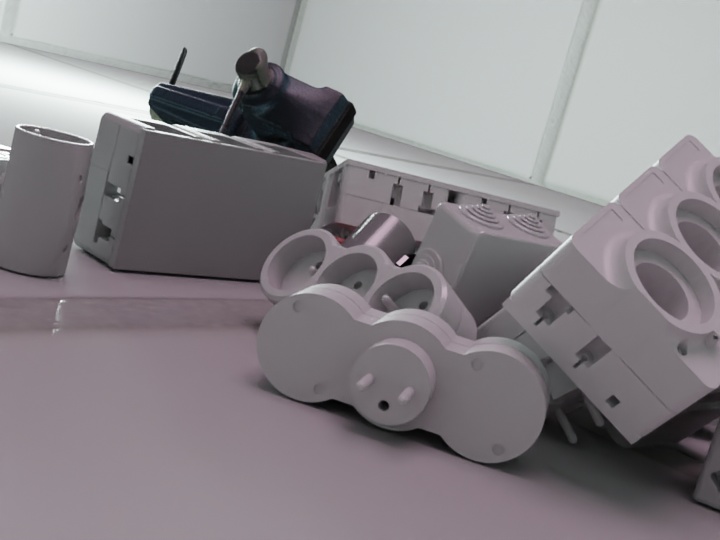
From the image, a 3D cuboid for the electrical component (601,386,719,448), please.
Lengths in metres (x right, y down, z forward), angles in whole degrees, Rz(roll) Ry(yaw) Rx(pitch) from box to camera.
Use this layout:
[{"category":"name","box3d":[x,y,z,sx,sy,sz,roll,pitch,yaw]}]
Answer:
[{"category":"electrical component","box3d":[0.160,0.036,0.604,0.078,0.057,0.113,5,52,-45]}]

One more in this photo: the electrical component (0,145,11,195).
[{"category":"electrical component","box3d":[-0.244,-0.053,0.659,0.080,0.051,0.080,15,10,-3]}]

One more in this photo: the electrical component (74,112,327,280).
[{"category":"electrical component","box3d":[-0.107,-0.046,0.721,0.150,0.089,0.062,5,14,-45]}]

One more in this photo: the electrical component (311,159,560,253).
[{"category":"electrical component","box3d":[0.058,-0.035,0.914,0.186,0.060,0.105,13,-7,-15]}]

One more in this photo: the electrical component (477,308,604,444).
[{"category":"electrical component","box3d":[0.103,0.053,0.566,0.047,0.083,0.075,6,52,-45]}]

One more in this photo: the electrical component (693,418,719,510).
[{"category":"electrical component","box3d":[0.205,0.076,0.536,0.047,0.083,0.076,19,11,21]}]

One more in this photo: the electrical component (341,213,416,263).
[{"category":"electrical component","box3d":[0.000,0.000,0.725,0.043,0.043,0.081,20,42,22]}]

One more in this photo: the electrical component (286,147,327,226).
[{"category":"electrical component","box3d":[-0.056,-0.049,0.833,0.047,0.083,0.076,11,11,-22]}]

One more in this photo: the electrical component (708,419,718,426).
[{"category":"electrical component","box3d":[0.199,0.063,0.679,0.050,0.055,0.089,12,10,-19]}]

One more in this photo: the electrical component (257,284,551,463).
[{"category":"electrical component","box3d":[0.017,0.049,0.493,0.138,0.052,0.074,17,10,11]}]

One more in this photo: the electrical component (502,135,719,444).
[{"category":"electrical component","box3d":[0.153,0.001,0.529,0.089,0.061,0.150,48,44,7]}]

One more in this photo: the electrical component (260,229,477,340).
[{"category":"electrical component","box3d":[0.010,0.028,0.602,0.138,0.052,0.073,21,-23,46]}]

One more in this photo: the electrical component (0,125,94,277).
[{"category":"electrical component","box3d":[-0.182,-0.043,0.623,0.043,0.077,0.079,13,10,-11]}]

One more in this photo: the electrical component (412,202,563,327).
[{"category":"electrical component","box3d":[0.077,0.009,0.676,0.100,0.099,0.048,8,25,-36]}]
